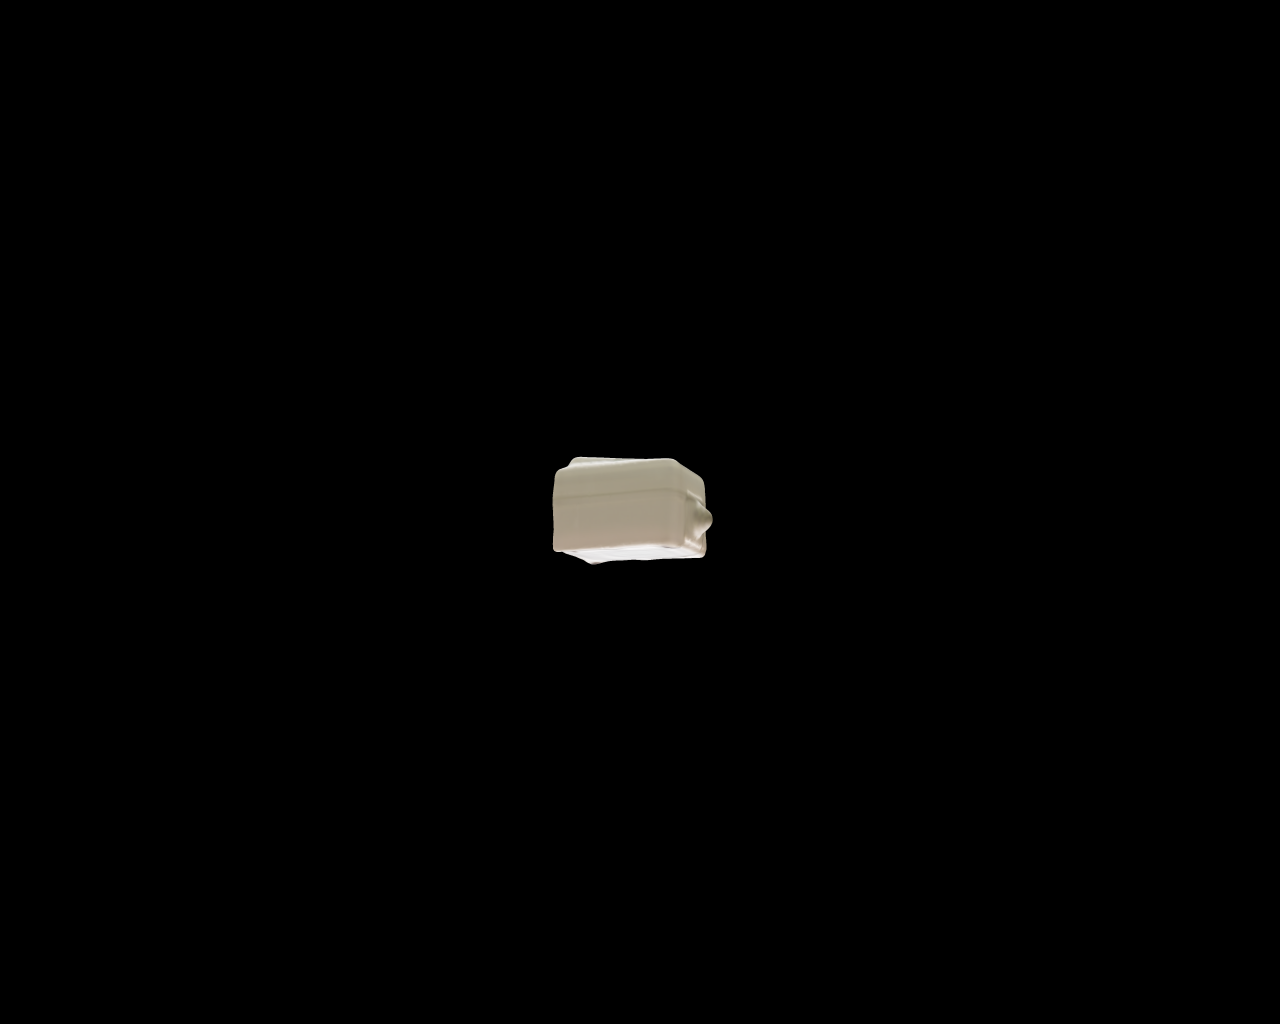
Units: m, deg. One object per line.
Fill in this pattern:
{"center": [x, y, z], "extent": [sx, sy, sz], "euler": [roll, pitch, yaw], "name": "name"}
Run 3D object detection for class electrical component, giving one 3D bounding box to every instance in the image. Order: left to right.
{"center": [0.001, -0.003, 0.650], "extent": [0.096, 0.061, 0.061], "euler": [-4, -11, 20], "name": "electrical component"}
